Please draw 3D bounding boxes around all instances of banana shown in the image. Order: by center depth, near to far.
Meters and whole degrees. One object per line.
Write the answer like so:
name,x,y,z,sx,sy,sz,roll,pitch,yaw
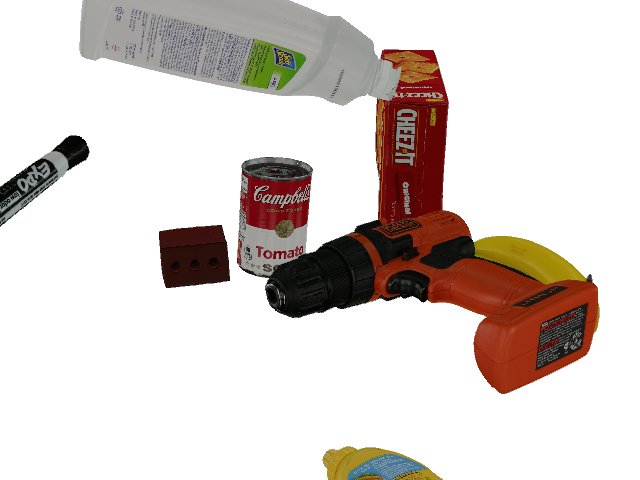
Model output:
banana,0.215,0.037,1.049,0.069,0.037,0.198,-33,36,-18

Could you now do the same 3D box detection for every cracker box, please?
cracker box,0.098,-0.108,1.188,0.072,0.164,0.213,1,24,2

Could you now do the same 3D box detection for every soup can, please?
soup can,-0.045,-0.022,1.030,0.068,0.102,0.068,4,20,-2

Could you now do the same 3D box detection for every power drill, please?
power drill,0.080,0.038,0.741,0.184,0.057,0.188,-19,32,-35

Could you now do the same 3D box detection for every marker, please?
marker,-0.179,-0.035,0.656,0.020,0.020,0.121,0,29,24

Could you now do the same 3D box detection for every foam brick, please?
foam brick,-0.149,0.018,1.251,0.078,0.053,0.051,-7,27,-8

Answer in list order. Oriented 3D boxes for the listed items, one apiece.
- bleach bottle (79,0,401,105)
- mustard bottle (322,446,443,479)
bleach bottle,-0.061,-0.157,0.852,0.250,0.068,0.103,16,-29,-7
mustard bottle,0.068,0.235,0.967,0.096,0.058,0.192,-17,25,-36
